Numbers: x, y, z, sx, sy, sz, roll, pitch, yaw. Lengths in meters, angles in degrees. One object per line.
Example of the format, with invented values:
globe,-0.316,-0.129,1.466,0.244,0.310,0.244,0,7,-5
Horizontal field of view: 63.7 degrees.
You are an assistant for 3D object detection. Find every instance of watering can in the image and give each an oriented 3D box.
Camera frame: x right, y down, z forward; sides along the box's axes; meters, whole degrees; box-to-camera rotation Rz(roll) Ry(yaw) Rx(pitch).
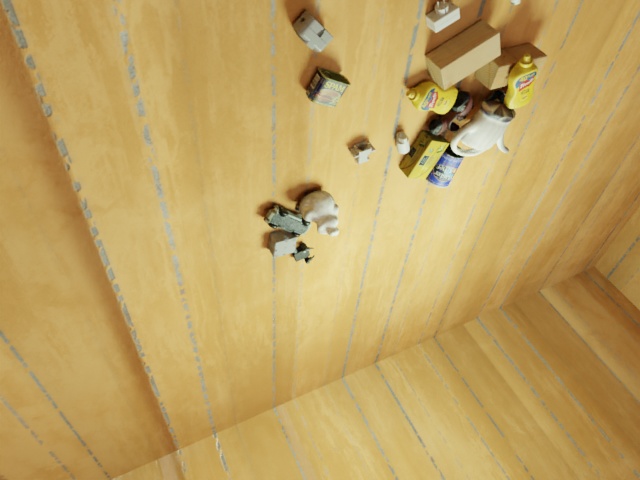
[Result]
watering can,0.608,-0.388,1.827,0.349,0.106,0.219,-7,142,-35

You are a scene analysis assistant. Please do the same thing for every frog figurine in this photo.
frog figurine,0.005,-0.088,1.739,0.137,0.162,0.120,-1,133,-36
